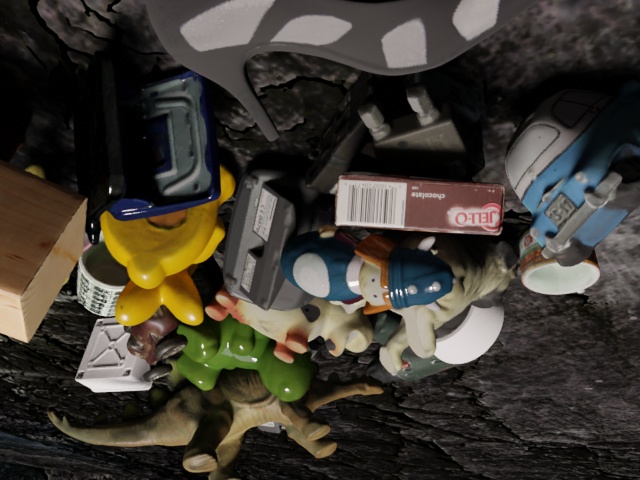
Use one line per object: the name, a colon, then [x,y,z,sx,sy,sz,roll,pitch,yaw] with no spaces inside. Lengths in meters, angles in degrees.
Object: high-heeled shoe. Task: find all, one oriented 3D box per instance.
high-heeled shoe: [0.015,-0.164,0.337,0.249,0.086,0.145,-25,108,13]

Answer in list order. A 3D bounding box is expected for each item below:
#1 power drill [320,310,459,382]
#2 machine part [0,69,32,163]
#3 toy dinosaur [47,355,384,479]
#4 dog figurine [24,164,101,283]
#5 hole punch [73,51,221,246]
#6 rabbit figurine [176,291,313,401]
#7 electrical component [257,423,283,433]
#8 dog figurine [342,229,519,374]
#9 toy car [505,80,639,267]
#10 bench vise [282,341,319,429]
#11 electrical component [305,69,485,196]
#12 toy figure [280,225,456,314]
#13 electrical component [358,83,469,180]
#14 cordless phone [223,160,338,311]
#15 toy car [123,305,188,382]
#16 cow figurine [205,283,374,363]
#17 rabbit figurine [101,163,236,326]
power drill: [0.098,0.152,0.777,0.207,0.086,0.232,34,138,-30]
machine part: [-0.374,-0.102,0.448,0.201,0.087,0.201,-23,136,37]
toy dinosaur: [-0.141,0.235,0.747,0.472,0.199,0.104,-9,130,-11]
dog figurine: [-0.296,0.005,0.544,0.219,0.191,0.108,-32,102,27]
hole punch: [-0.141,-0.074,0.424,0.092,0.142,0.116,-7,177,-38]
rabbit figurine: [-0.082,0.145,0.708,0.170,0.159,0.121,27,128,14]
electrical component: [-0.076,0.257,0.831,0.119,0.048,0.074,-2,125,12]
dog figurine: [0.129,0.021,0.516,0.190,0.121,0.172,-26,165,-22]
toy car: [0.194,-0.058,0.404,0.103,0.162,0.109,43,141,19]
bench vise: [-0.087,0.249,0.929,0.223,0.129,0.240,25,123,-12]
electrical component: [0.067,-0.078,0.444,0.115,0.058,0.134,19,145,-23]
toy figure: [0.031,0.026,0.418,0.155,0.058,0.064,8,141,48]
electrical component: [0.070,-0.070,0.383,0.063,0.021,0.094,-14,144,28]
cordless phone: [-0.001,-0.003,0.558,0.184,0.089,0.146,-2,114,-43]
toy car: [-0.209,0.116,0.655,0.053,0.089,0.202,-22,166,-31]
cow figurine: [-0.023,0.078,0.653,0.195,0.127,0.085,30,148,-5]
rabbit figurine: [-0.150,0.006,0.546,0.122,0.162,0.173,0,167,-14]
